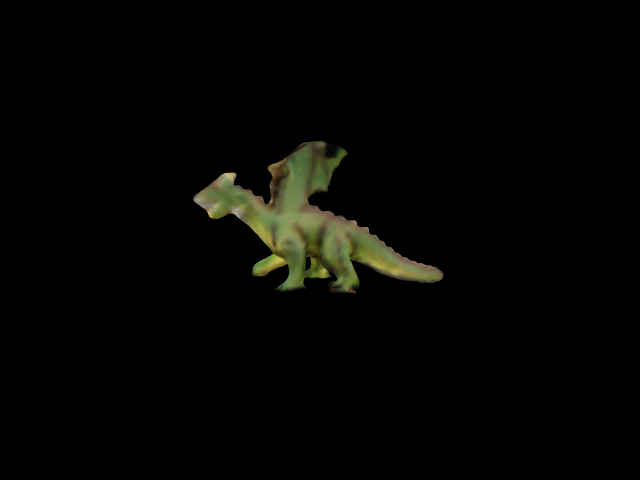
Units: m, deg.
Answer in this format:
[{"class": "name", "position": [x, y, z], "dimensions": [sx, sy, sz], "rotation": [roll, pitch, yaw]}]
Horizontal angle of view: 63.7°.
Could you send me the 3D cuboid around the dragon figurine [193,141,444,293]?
[{"class": "dragon figurine", "position": [0.003, -0.043, 0.850], "dimensions": [0.410, 0.242, 0.122], "rotation": [-1, 4, -7]}]
